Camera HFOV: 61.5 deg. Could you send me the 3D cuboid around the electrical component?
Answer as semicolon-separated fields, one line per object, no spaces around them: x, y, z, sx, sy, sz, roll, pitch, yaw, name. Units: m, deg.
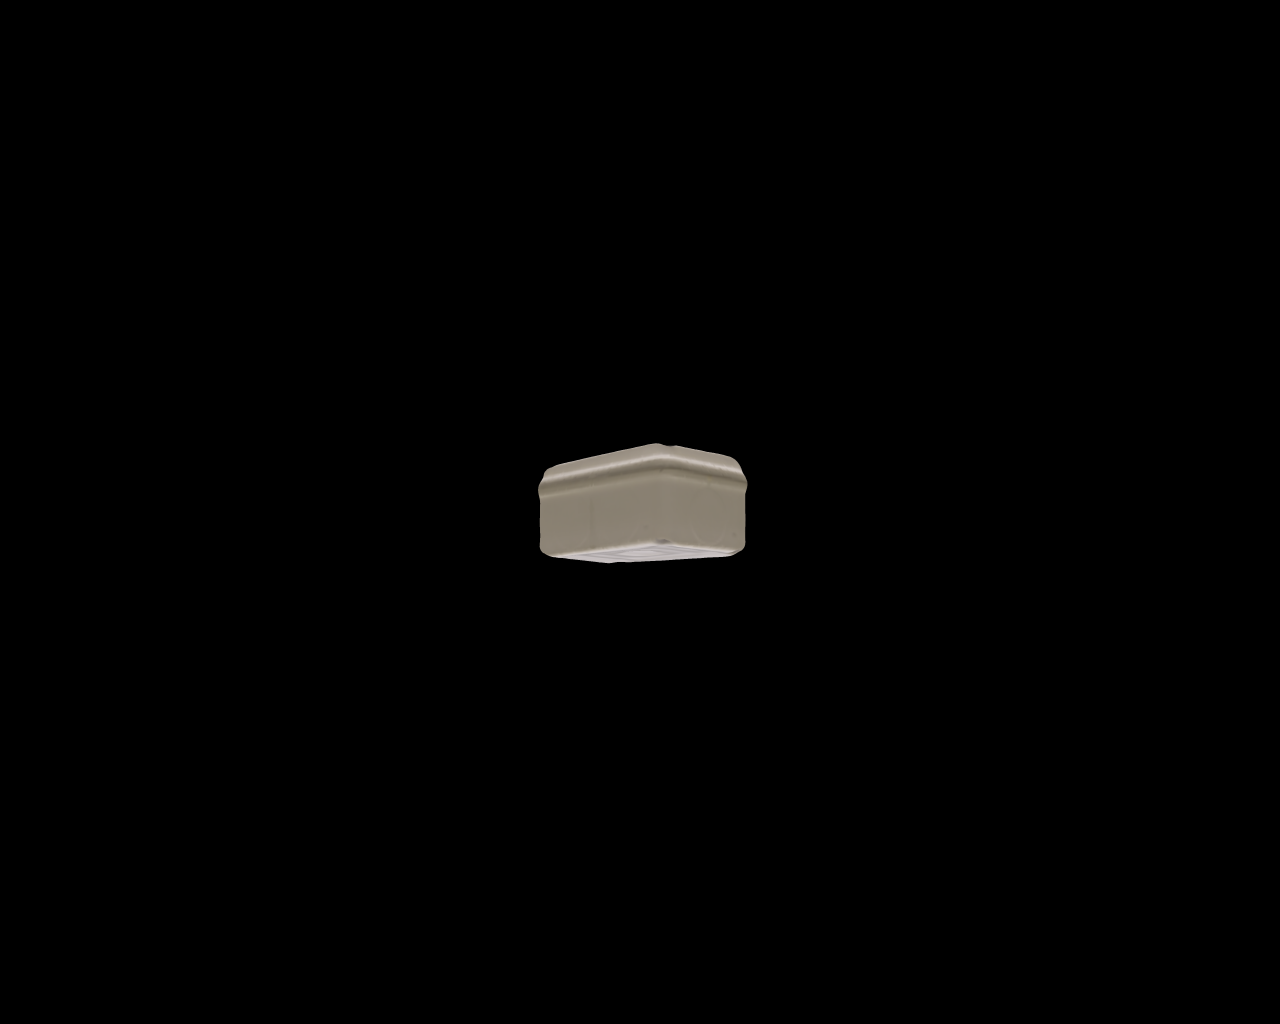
0.001;-0.003;0.650;0.113;0.057;0.078;-8;-11;43;electrical component
